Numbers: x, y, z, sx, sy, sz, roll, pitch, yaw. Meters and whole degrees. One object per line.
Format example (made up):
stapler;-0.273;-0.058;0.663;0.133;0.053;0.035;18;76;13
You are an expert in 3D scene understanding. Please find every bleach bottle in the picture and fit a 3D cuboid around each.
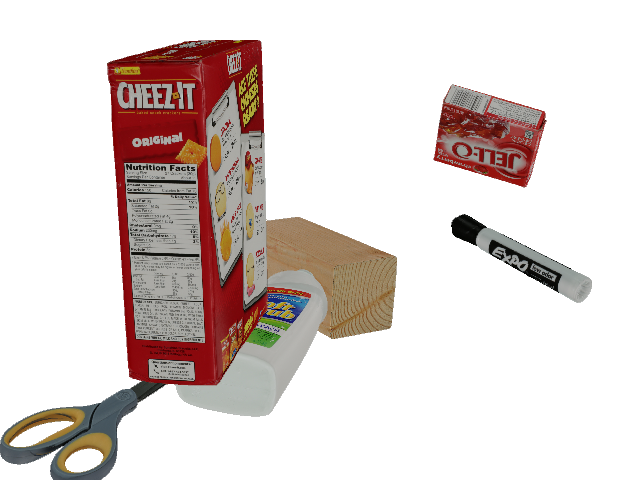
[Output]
bleach bottle;-0.057;0.087;1.081;0.102;0.068;0.250;10;22;11

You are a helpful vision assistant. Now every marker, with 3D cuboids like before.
marker;0.140;0.010;0.761;0.020;0.020;0.121;0;23;-44

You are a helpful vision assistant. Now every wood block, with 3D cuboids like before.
wood block;-0.008;0.041;1.293;0.090;0.090;0.206;-7;18;-34

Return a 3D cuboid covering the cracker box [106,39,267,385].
cracker box;-0.088;-0.027;0.749;0.072;0.214;0.164;1;15;10

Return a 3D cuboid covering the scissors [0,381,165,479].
scissors;-0.152;0.141;0.849;0.201;0.016;0.096;-17;36;-36

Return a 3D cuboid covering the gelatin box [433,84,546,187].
gelatin box;0.149;-0.091;0.945;0.089;0.030;0.073;19;-37;13
